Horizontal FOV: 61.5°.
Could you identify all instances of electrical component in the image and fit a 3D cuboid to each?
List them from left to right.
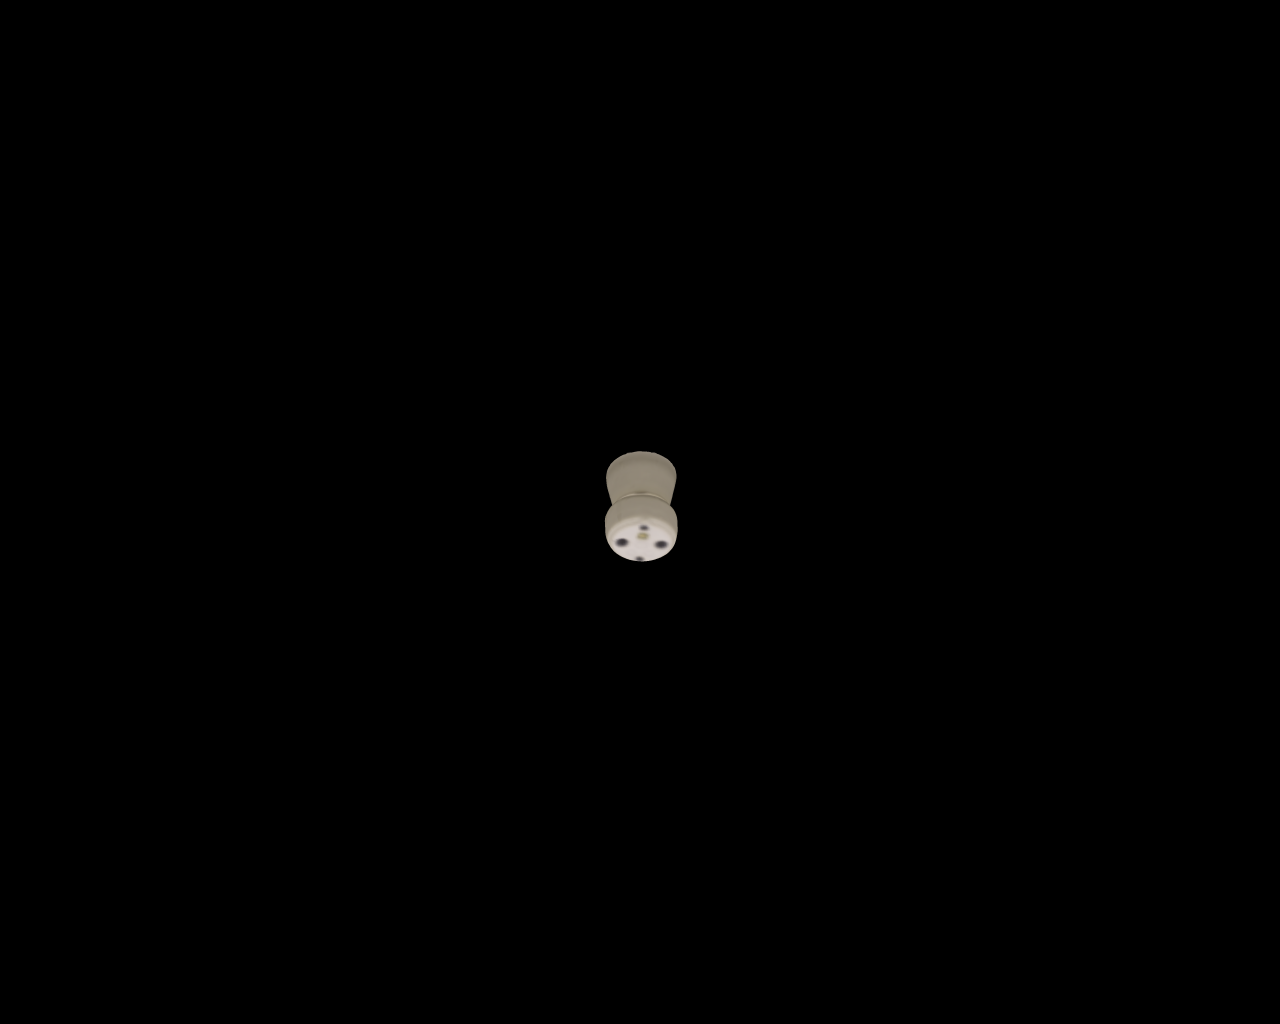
[{"bbox_3d":[0.001,-0.003,0.650,0.045,0.055,0.044,0,-39,0],"label":"electrical component"}]
